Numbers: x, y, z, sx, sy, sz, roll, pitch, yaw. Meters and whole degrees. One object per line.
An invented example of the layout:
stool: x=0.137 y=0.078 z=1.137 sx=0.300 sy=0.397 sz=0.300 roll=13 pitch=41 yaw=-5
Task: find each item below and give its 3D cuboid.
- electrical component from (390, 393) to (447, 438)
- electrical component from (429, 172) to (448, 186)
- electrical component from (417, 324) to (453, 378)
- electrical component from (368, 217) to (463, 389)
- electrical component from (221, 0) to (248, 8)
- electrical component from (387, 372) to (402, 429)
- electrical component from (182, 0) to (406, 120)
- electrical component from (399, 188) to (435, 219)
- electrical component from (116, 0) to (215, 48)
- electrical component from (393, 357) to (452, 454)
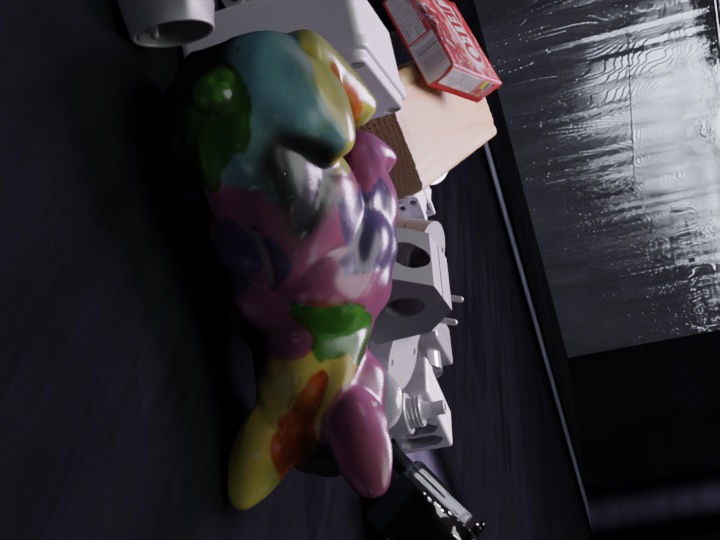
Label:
electrical component: x=0.039 y=0.115 z=0.863 sx=0.035 sy=0.061 sz=0.035 roll=-12 pitch=90 yaw=-77
electrical component: x=0.034 y=-0.127 z=1.042 sx=0.108 sy=0.060 sz=0.108 roll=22 pitch=61 yaw=-48
electrical component: x=0.057 y=0.079 z=1.003 sx=0.065 sy=0.047 sz=0.076 roll=57 pitch=24 yaw=-56
electrical component: x=0.044 y=0.027 z=0.836 sx=0.052 sy=0.074 sz=0.138 roll=44 pitch=58 yaw=-58
electrical component: x=-0.060 y=-0.164 z=0.726 sx=0.066 sy=0.048 sz=0.055 roll=55 pitch=0 yaw=25
electrical component: x=0.010 y=0.101 z=0.799 sx=0.062 sy=0.048 sz=0.048 roll=62 pitch=19 yaw=-69
electrical component: x=-0.038 y=-0.123 z=0.655 sx=0.109 sy=0.109 sz=0.056 roll=28 pitch=49 yaw=-73
electrical component: x=0.047 y=-0.076 z=1.116 sx=0.063 sy=0.042 sz=0.081 roll=-83 pitch=157 yaw=-45
electrical component: x=-0.107 y=-0.159 z=0.538 sx=0.079 sy=0.044 sz=0.077 roll=5 pitch=74 yaw=-76
electrical component: x=0.046 y=0.104 z=0.937 sx=0.075 sy=0.047 sz=0.083 roll=-89 pitch=162 yaw=-44
